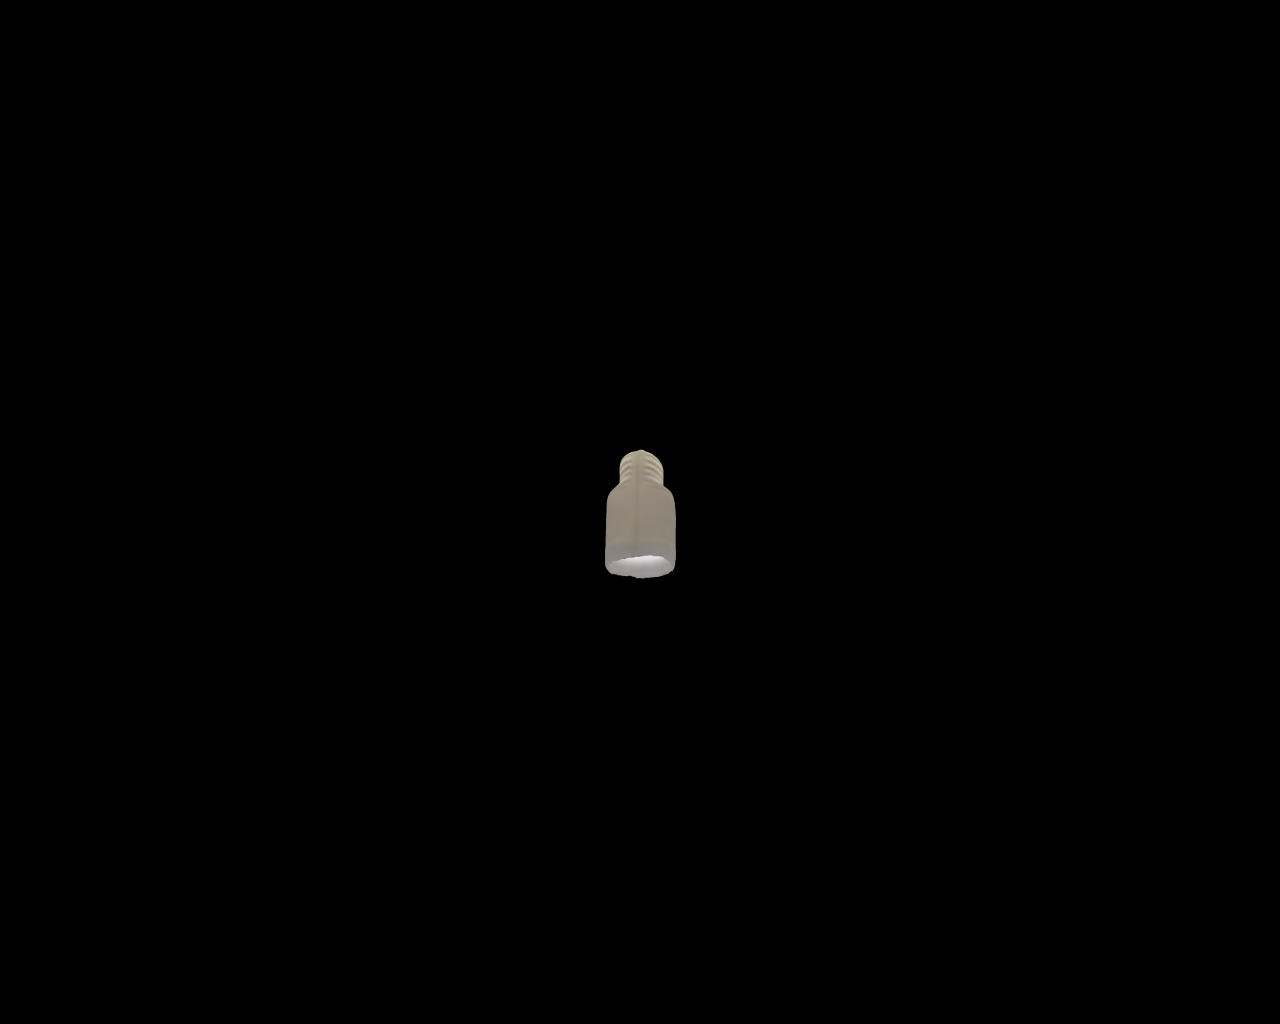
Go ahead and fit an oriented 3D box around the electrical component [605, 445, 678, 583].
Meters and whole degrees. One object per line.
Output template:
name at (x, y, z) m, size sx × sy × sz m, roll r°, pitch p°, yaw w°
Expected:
electrical component at (0.001, -0.003, 0.650) m, size 0.043 × 0.081 × 0.043 m, roll 0°, pitch -23°, yaw 0°
